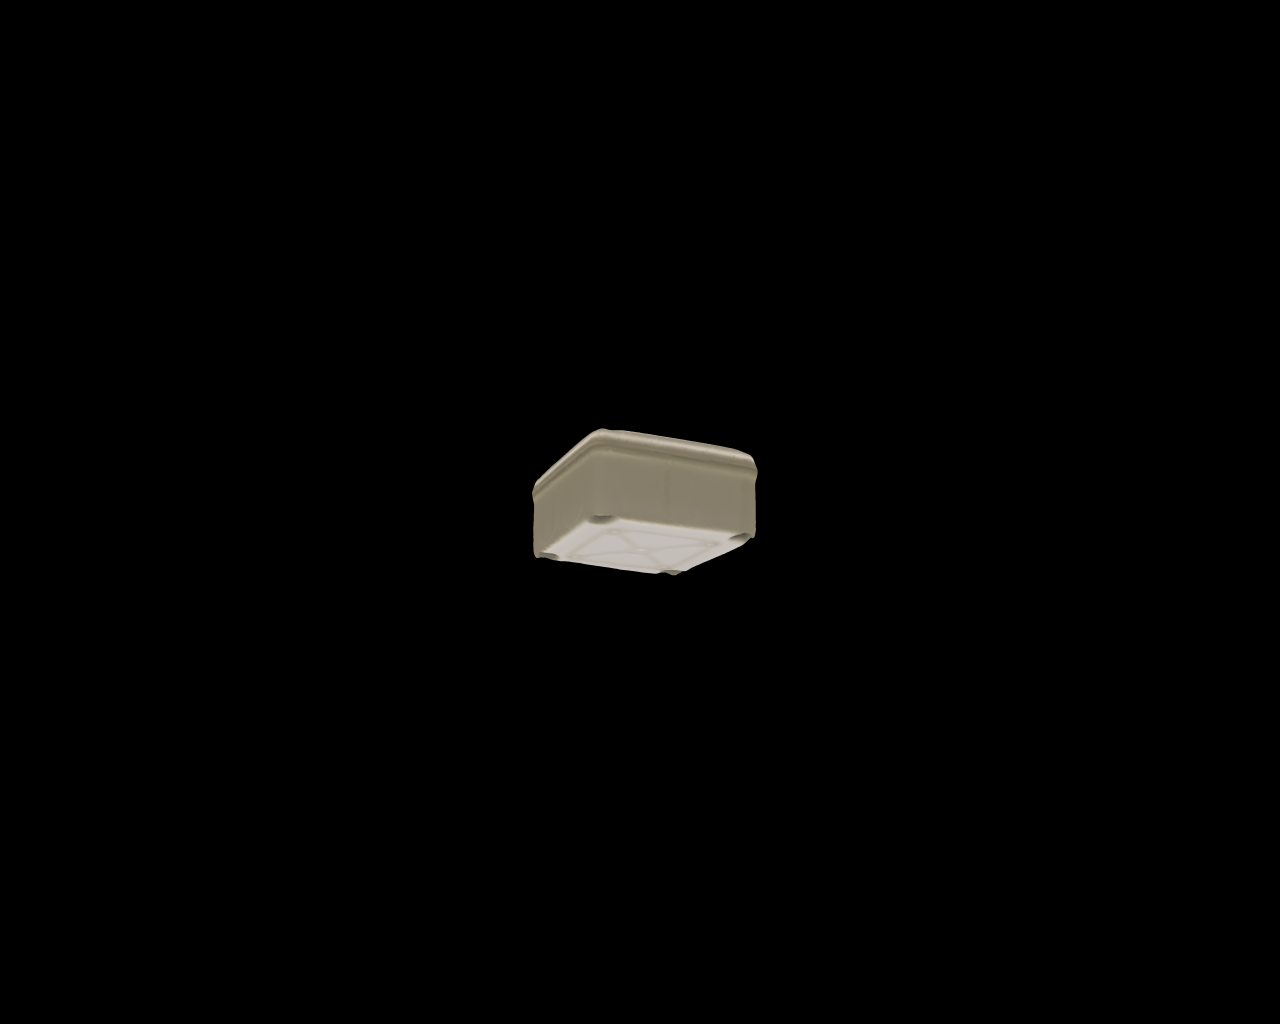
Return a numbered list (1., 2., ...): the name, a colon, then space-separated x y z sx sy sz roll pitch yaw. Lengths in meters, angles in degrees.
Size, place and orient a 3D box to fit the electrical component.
1. electrical component: 0.001 -0.003 0.650 0.109 0.056 0.108 8 -19 -24
